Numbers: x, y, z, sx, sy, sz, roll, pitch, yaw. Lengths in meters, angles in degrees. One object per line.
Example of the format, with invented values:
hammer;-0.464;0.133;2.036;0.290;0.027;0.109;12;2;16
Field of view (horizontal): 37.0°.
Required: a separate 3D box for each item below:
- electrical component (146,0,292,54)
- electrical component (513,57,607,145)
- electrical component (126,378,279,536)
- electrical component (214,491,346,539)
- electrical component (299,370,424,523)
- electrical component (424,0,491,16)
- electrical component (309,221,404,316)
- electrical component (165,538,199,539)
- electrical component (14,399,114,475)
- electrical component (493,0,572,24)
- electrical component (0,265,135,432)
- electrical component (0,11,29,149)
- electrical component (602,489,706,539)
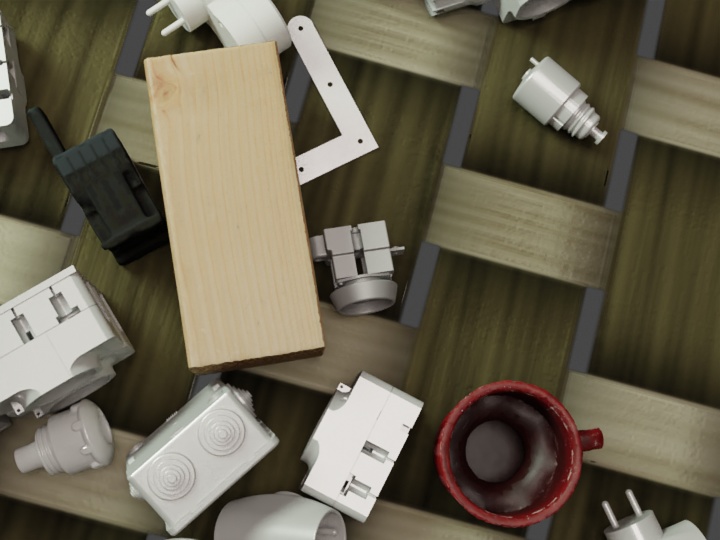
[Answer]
electrical component;-0.119;-0.199;0.782;0.074;0.052;0.138;-36;84;-9
electrical component;0.150;-0.122;0.796;0.078;0.040;0.040;41;80;3
electrical component;-0.107;0.118;0.706;0.100;0.100;0.048;-41;98;-10
electrical component;-0.048;0.192;0.717;0.077;0.044;0.079;-1;119;28
electrical component;-0.004;0.118;0.737;0.056;0.050;0.089;28;79;0
electrical component;0.071;-0.214;0.807;0.046;0.040;0.040;-19;82;-2
electrical component;0.000;0.000;0.761;0.066;0.048;0.055;-9;73;-6
electrical component;-0.134;0.218;0.710;0.079;0.044;0.077;6;99;22
electrical component;-0.201;0.118;0.726;0.062;0.048;0.048;-21;82;0
electrical component;0.155;-0.241;0.742;0.105;0.186;0.060;-21;82;-7
electrical component;-0.244;0.078;0.698;0.186;0.105;0.060;-31;84;-9
electrical component;-0.268;-0.133;0.758;0.050;0.055;0.089;-9;81;-6
electrical component;0.194;0.192;0.741;0.077;0.044;0.079;-24;83;-8
